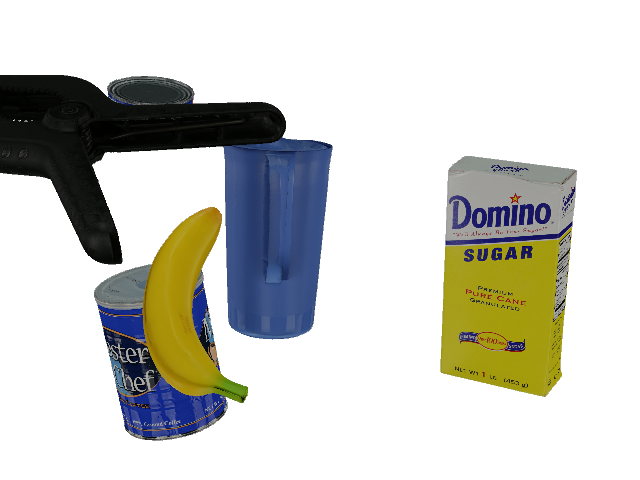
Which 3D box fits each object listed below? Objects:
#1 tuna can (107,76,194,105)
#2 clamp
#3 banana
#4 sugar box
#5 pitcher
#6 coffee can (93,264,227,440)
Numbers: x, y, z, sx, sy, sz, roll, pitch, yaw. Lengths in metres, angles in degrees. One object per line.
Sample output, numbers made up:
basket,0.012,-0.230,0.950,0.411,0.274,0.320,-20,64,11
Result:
tuna can,-0.170,-0.135,1.066,0.086,0.034,0.086,5,26,-3
clamp,-0.137,-0.065,0.641,0.210,0.036,0.164,25,42,31
banana,-0.101,0.048,0.813,0.069,0.198,0.037,4,-45,-17
sugar box,0.145,0.027,0.835,0.093,0.176,0.048,9,24,27
pitcher,-0.057,-0.004,1.310,0.145,0.243,0.148,12,15,39
coffee can,-0.150,0.104,1.016,0.103,0.140,0.103,-8,18,2
